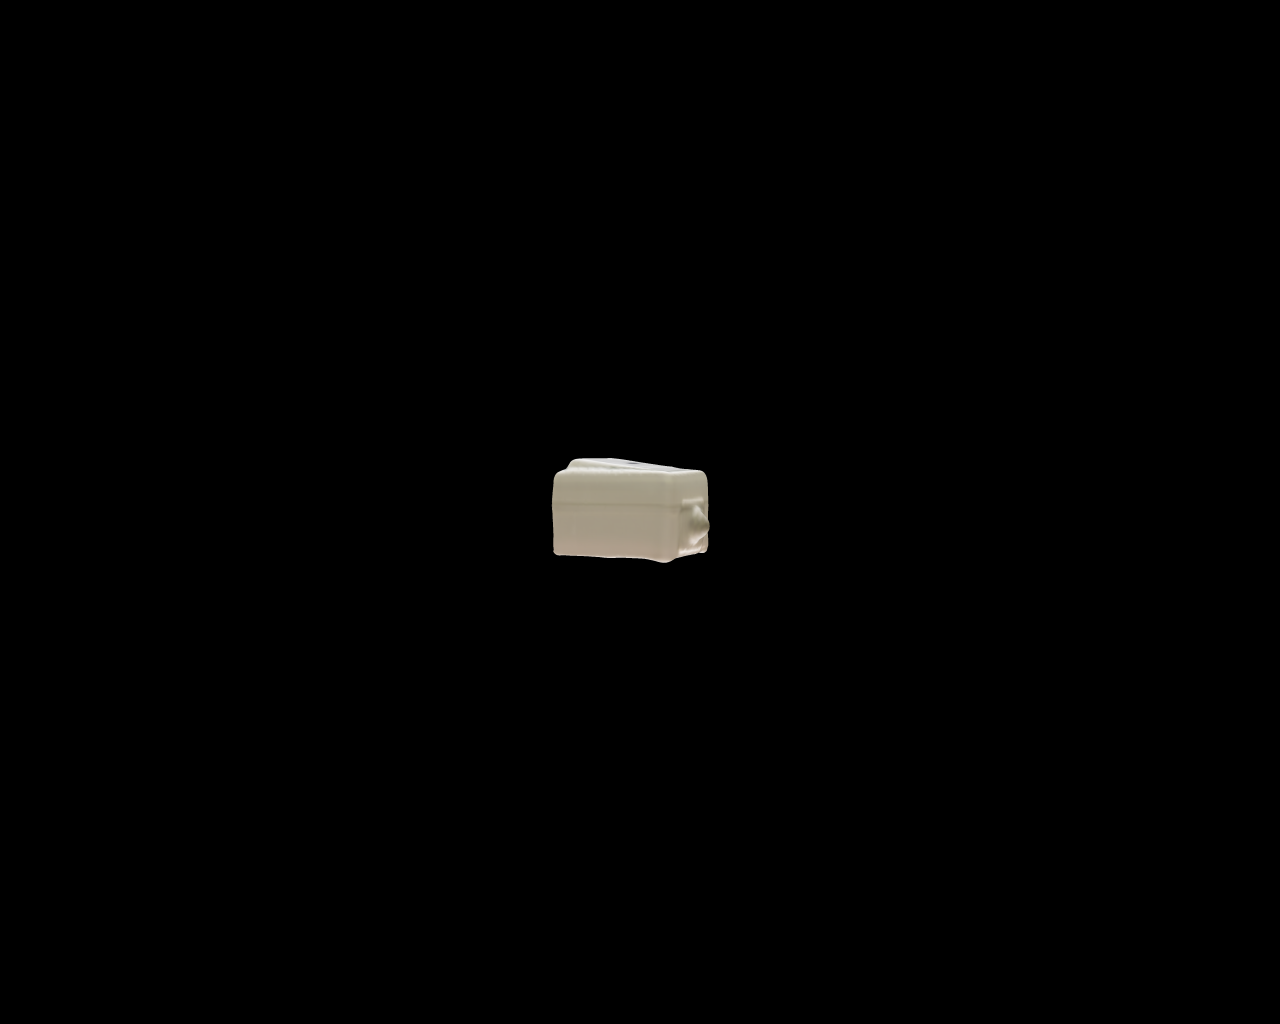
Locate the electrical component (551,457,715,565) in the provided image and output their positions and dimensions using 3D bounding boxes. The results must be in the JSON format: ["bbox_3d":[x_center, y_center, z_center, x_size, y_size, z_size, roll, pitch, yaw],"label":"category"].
[{"bbox_3d":[0.001,-0.003,0.650,0.096,0.061,0.062,2,4,27],"label":"electrical component"}]
